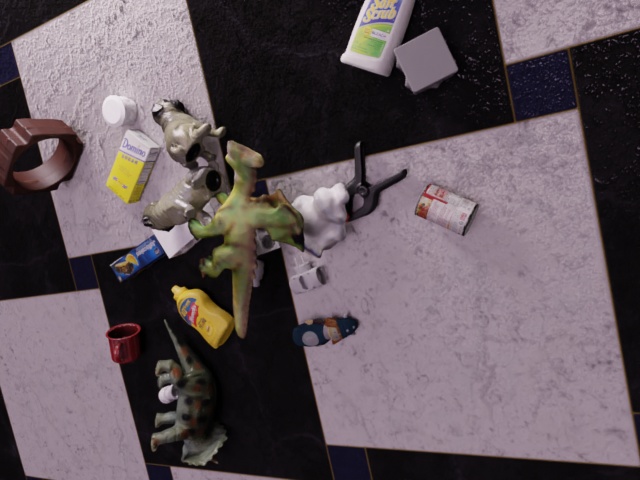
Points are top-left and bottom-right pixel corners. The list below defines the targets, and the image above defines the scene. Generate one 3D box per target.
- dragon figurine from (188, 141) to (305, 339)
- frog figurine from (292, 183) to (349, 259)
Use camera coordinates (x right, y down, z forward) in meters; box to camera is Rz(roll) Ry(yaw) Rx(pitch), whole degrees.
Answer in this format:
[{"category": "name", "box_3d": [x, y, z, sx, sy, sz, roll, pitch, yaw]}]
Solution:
[{"category": "dragon figurine", "box_3d": [-0.135, 0.000, 1.060, 0.241, 0.409, 0.123, -13, 6, 36]}, {"category": "frog figurine", "box_3d": [0.003, -0.055, 1.087, 0.139, 0.158, 0.122, 40, 12, 31]}]
